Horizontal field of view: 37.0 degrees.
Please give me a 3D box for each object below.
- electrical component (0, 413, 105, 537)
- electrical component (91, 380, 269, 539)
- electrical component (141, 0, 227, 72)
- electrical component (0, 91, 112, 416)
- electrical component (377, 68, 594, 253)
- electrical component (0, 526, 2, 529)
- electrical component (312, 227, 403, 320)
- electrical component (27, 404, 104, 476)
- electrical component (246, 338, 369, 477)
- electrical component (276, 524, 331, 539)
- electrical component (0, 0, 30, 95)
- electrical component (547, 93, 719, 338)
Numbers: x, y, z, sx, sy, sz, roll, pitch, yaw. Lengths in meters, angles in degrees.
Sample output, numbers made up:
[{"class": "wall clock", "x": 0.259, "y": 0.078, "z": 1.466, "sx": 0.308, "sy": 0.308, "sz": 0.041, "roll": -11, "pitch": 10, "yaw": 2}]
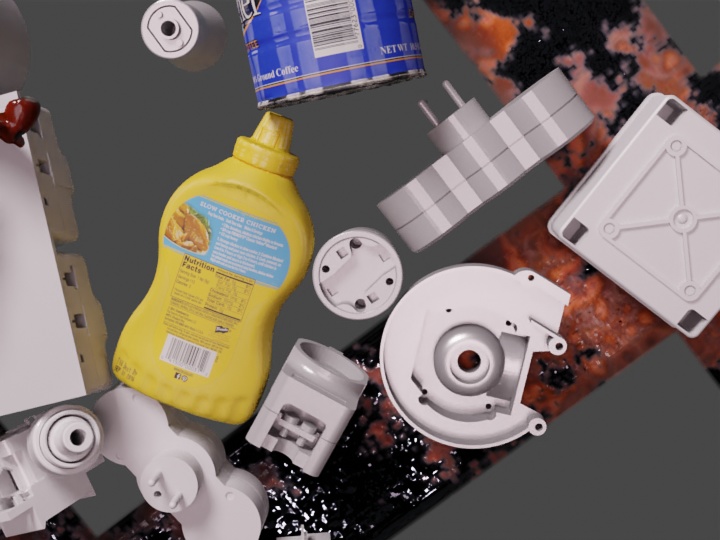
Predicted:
[{"class": "electrical component", "x": -0.211, "y": 0.129, "z": 0.689, "sx": 0.042, "sy": 0.081, "sz": 0.063, "roll": -19, "pitch": 97, "yaw": 36}, {"class": "electrical component", "x": -0.118, "y": 0.132, "z": 0.691, "sx": 0.052, "sy": 0.073, "sz": 0.138, "roll": -42, "pitch": 94, "yaw": 8}, {"class": "electrical component", "x": -0.108, "y": -0.144, "z": 0.653, "sx": 0.044, "sy": 0.065, "sz": 0.044, "roll": 1, "pitch": 98, "yaw": 4}, {"class": "electrical component", "x": -0.231, "y": -0.003, "z": 0.672, "sx": 0.105, "sy": 0.060, "sz": 0.186, "roll": -14, "pitch": 87, "yaw": 6}, {"class": "electrical component", "x": 0.066, "y": -0.080, "z": 0.658, "sx": 0.138, "sy": 0.052, "sz": 0.073, "roll": -37, "pitch": 94, "yaw": 7}, {"class": "electrical component", "x": -0.269, "y": 0.140, "z": 0.711, "sx": 0.057, "sy": 0.058, "sz": 0.078, "roll": -18, "pitch": 97, "yaw": 3}, {"class": "electrical component", "x": 0.000, "y": 0.000, "z": 0.677, "sx": 0.055, "sy": 0.047, "sz": 0.055, "roll": 1, "pitch": 99, "yaw": 4}, {"class": "electrical component", "x": -0.176, "y": 0.102, "z": 0.650, "sx": 0.043, "sy": 0.062, "sz": 0.043, "roll": 5, "pitch": 78, "yaw": -25}, {"class": "electrical component", "x": -0.030, "y": 0.080, "z": 0.670, "sx": 0.050, "sy": 0.089, "sz": 0.055, "roll": 28, "pitch": 99, "yaw": -1}, {"class": "electrical component", "x": -0.046, "y": 0.203, "z": 0.713, "sx": 0.055, "sy": 0.048, "sz": 0.066, "roll": -3, "pitch": 98, "yaw": -4}, {"class": "electrical component", "x": -0.263, "y": -0.145, "z": 0.676, "sx": 0.099, "sy": 0.064, "sz": 0.099, "roll": 0, "pitch": 85, "yaw": 4}, {"class": "electrical component", "x": 0.191, "y": -0.034, "z": 0.655, "sx": 0.109, "sy": 0.056, "sz": 0.108, "roll": 37, "pitch": 99, "yaw": -2}]
